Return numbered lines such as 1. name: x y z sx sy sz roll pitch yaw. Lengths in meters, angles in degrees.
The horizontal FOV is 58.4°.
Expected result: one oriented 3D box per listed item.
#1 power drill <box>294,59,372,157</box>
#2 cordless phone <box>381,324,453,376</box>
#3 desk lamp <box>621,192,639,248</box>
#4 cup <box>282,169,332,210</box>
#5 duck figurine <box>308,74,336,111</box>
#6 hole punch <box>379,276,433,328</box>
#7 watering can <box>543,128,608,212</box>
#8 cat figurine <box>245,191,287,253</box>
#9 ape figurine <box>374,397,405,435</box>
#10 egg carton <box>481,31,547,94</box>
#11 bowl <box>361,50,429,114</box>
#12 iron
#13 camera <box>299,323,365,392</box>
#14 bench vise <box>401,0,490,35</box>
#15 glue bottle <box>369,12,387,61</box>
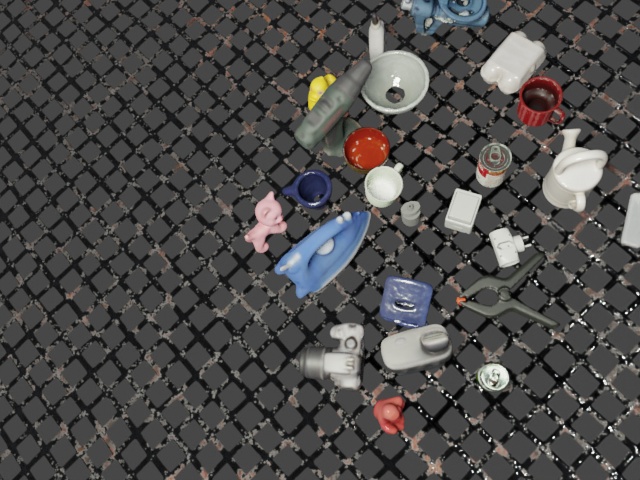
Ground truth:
1. power drill: 0.043 -0.286 1.321 0.075 0.209 0.230 42 85 18
2. cordless phone: 0.196 0.218 1.164 0.147 0.185 0.094 -19 72 4
3. desk lamp: 0.711 -0.097 1.150 0.117 0.214 0.203 15 77 14
4. cup: -0.023 -0.105 1.341 0.117 0.095 0.091 -5 73 9
5. duck figurine: 0.004 -0.373 1.417 0.077 0.086 0.105 26 80 16
6. hole punch: 0.188 0.136 1.238 0.108 0.091 0.101 12 77 13
7. watering can: 0.535 -0.151 1.205 0.101 0.194 0.172 -25 72 2
8. cat figurine: -0.130 -0.044 1.330 0.067 0.118 0.128 38 84 18
9. ape figurine: 0.146 0.358 1.182 0.076 0.092 0.078 34 82 17
10. egg carton: 0.461 -0.421 1.361 0.107 0.069 0.150 37 83 17
11. bowl: 0.182 -0.370 1.392 0.167 0.075 0.167 -3 74 9
12. iron: 0.012 0.005 1.279 0.258 0.141 0.118 -44 72 -4
13. camera: 0.026 0.248 1.229 0.136 0.101 0.143 1 75 10
14. bench vise: 0.301 -0.568 1.351 0.207 0.220 0.121 -16 72 5
15. glue bottle: 0.138 -0.492 1.382 0.037 0.173 0.078 6 75 12
